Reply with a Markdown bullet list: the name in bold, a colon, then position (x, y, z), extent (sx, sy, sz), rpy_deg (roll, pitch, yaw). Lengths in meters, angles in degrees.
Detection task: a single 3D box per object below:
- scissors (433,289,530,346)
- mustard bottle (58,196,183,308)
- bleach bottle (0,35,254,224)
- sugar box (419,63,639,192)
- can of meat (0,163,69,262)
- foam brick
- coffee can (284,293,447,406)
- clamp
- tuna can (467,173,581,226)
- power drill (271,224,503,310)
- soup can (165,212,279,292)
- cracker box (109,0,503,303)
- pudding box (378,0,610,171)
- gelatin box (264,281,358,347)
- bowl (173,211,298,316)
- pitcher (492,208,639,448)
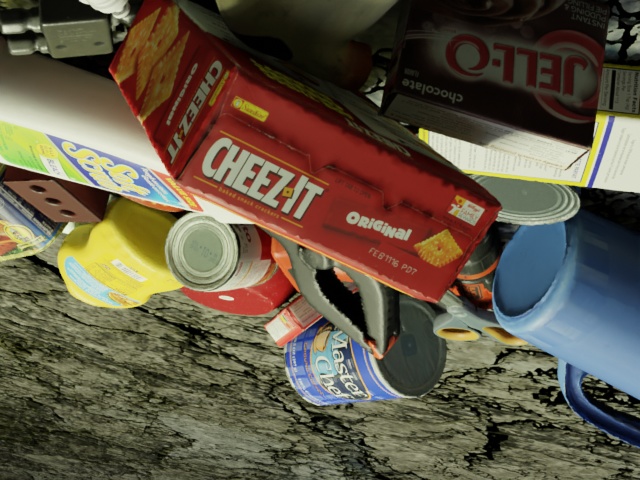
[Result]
- **scissors**: position (0.106, 0.060, 0.908), extent (0.096, 0.016, 0.201), rpy_deg (-10, 155, 43)
- **mustard bottle**: position (-0.191, 0.022, 0.995), extent (0.096, 0.058, 0.192), rpy_deg (35, 148, -21)
- **bleach bottle**: position (-0.124, -0.067, 0.746), extent (0.251, 0.068, 0.102), rpy_deg (17, 156, 8)
- **sugar box**: position (0.151, -0.073, 0.666), extent (0.176, 0.048, 0.093), rpy_deg (5, 157, 7)
- **can of meat**: position (-0.284, -0.030, 0.949), extent (0.102, 0.057, 0.084), rpy_deg (-9, 135, 41)
- **foam brick**: position (-0.215, -0.054, 0.888), extent (0.053, 0.051, 0.078), rpy_deg (1, 155, 24)
- **coffee can**: position (0.045, 0.115, 1.095), extent (0.102, 0.103, 0.141), rpy_deg (27, 154, -32)
- **clamp**: position (-0.005, 0.001, 0.826), extent (0.165, 0.036, 0.210), rpy_deg (-4, 121, 44)
- **tuna can**: position (0.142, -0.043, 0.754), extent (0.086, 0.033, 0.086), rpy_deg (10, 158, 4)
- **power drill**: position (0.058, 0.008, 0.890), extent (0.188, 0.057, 0.184), rpy_deg (5, 157, 17)
- **soup can**: position (-0.080, 0.008, 0.899), extent (0.069, 0.068, 0.102), rpy_deg (4, -178, 18)
- **cracker box**: position (-0.020, -0.061, 0.602), extent (0.164, 0.072, 0.214), rpy_deg (24, -166, -27)
- **pudding box**: position (0.095, -0.096, 0.575), extent (0.113, 0.090, 0.039), rpy_deg (14, 159, -5)
- **gelatin box**: position (-0.004, 0.059, 1.012), extent (0.030, 0.089, 0.073), rpy_deg (53, 154, 2)
- **bowl**: position (-0.083, 0.031, 1.022), extent (0.162, 0.055, 0.162), rpy_deg (11, 158, 4)
- **pitcher**: position (0.255, 0.072, 0.840), extent (0.242, 0.149, 0.145), rpy_deg (24, 162, -19)
